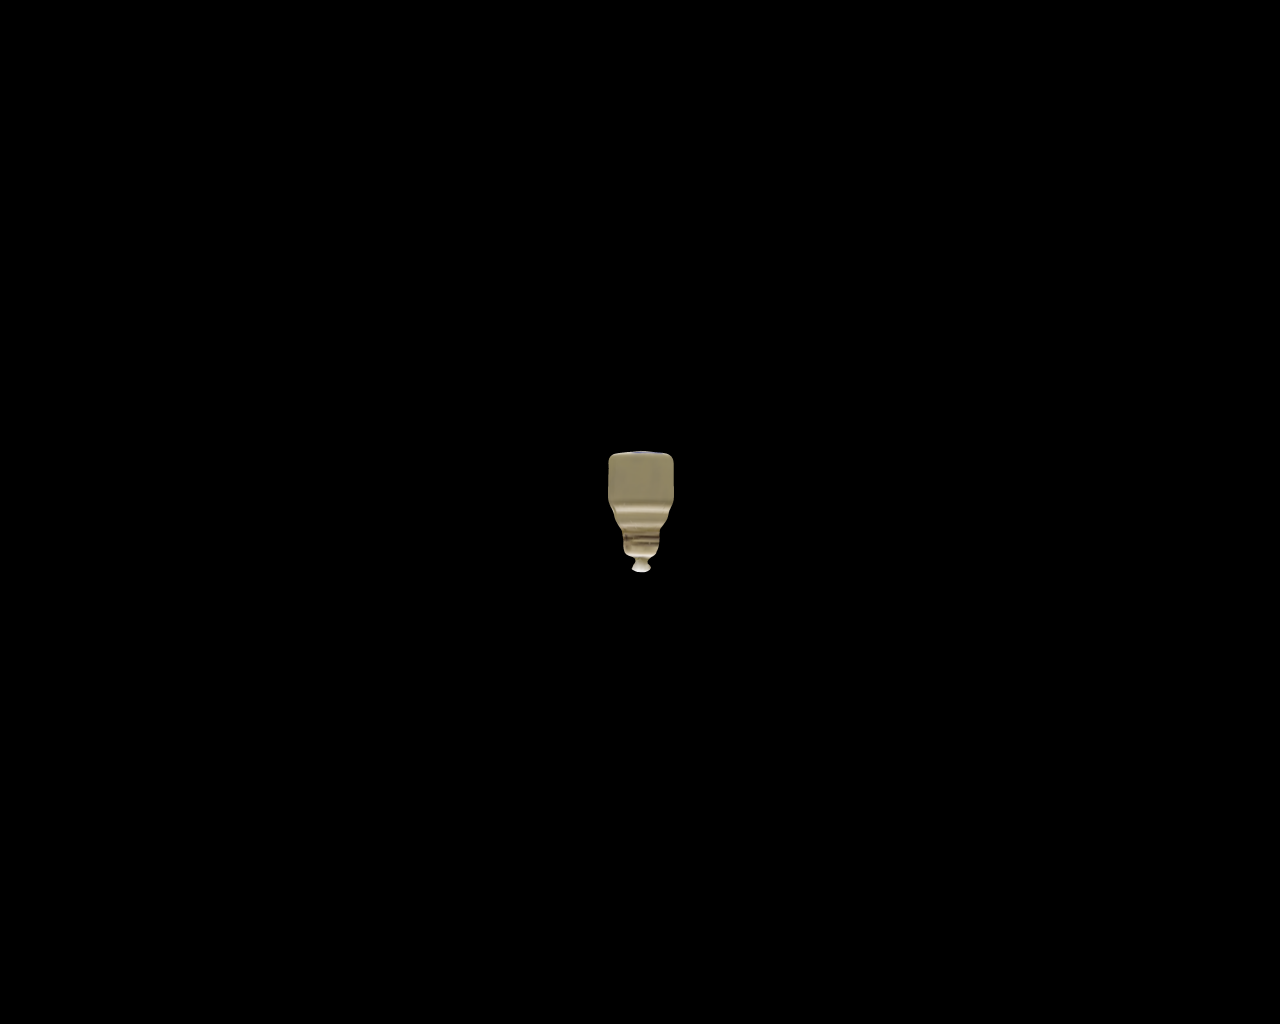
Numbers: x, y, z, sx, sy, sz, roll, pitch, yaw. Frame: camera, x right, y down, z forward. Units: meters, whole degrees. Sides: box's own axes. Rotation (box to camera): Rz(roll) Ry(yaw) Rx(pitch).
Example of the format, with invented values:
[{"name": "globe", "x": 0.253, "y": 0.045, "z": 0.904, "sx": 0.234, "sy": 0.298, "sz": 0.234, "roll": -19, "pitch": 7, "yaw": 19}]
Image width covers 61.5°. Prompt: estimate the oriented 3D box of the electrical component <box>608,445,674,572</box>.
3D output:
[{"name": "electrical component", "x": 0.001, "y": -0.003, "z": 0.650, "sx": 0.040, "sy": 0.078, "sz": 0.040, "roll": 0, "pitch": -2, "yaw": 0}]
